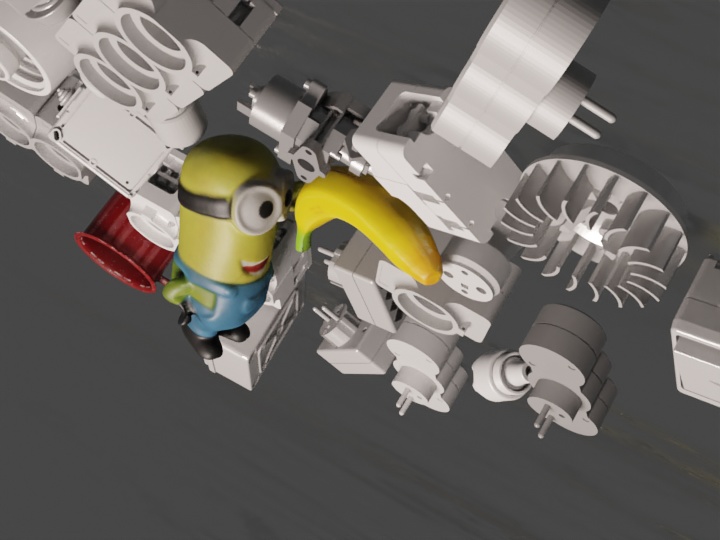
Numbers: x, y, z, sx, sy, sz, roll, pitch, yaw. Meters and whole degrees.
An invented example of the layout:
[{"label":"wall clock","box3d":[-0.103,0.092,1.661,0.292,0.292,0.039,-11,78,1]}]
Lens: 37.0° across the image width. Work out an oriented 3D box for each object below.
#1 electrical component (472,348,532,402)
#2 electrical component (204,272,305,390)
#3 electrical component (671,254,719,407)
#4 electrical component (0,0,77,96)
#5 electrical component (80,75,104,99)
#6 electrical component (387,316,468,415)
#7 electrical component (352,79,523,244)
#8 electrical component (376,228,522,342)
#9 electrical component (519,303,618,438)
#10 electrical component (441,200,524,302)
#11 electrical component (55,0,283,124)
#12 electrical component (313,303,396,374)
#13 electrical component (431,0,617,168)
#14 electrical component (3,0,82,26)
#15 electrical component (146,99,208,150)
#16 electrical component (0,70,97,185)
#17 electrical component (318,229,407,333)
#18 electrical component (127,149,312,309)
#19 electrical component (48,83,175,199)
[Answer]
[{"label":"electrical component","box3d":[0.122,0.085,0.876,0.043,0.043,0.062,38,158,-15]},{"label":"electrical component","box3d":[-0.101,0.046,1.022,0.056,0.108,0.108,28,159,7]},{"label":"electrical component","box3d":[0.219,0.048,0.621,0.062,0.061,0.096,21,157,30]},{"label":"electrical component","box3d":[-0.267,-0.180,0.820,0.108,0.060,0.108,29,159,12]},{"label":"electrical component","box3d":[-0.182,-0.155,0.779,0.043,0.043,0.062,33,158,1]},{"label":"electrical component","box3d":[0.053,0.094,0.955,0.052,0.073,0.138,24,158,22]},{"label":"electrical component","box3d":[0.044,-0.064,0.627,0.056,0.050,0.089,21,162,51]},{"label":"electrical component","box3d":[0.060,0.008,0.773,0.089,0.055,0.050,30,160,8]},{"label":"electrical component","box3d":[0.149,0.090,0.803,0.052,0.073,0.138,21,157,30]},{"label":"electrical component","box3d":[0.081,-0.014,0.694,0.045,0.055,0.045,29,159,12]},{"label":"electrical component","box3d":[-0.127,-0.152,0.677,0.089,0.061,0.150,40,159,-19]},{"label":"electrical component","box3d":[-0.012,0.057,1.004,0.076,0.047,0.083,40,159,-19]},{"label":"electrical component","box3d":[0.088,-0.088,0.517,0.074,0.052,0.138,33,161,0]},{"label":"electrical component","box3d":[-0.219,-0.197,0.722,0.055,0.066,0.048,44,-167,-48]},{"label":"electrical component","box3d":[-0.140,-0.123,0.791,0.040,0.040,0.078,24,158,23]},{"label":"electrical component","box3d":[-0.284,-0.145,0.925,0.150,0.061,0.089,33,160,-1]},{"label":"electrical component","box3d":[0.000,0.000,0.856,0.076,0.047,0.083,22,157,26]},{"label":"electrical component","box3d":[-0.123,-0.034,0.940,0.150,0.061,0.089,29,159,11]},{"label":"electrical component","box3d":[-0.197,-0.114,0.850,0.096,0.061,0.061,39,-168,-16]}]
